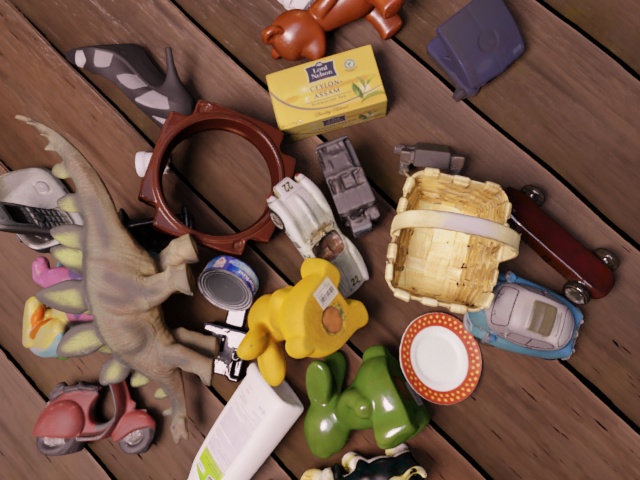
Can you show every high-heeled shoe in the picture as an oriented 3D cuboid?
[{"bbox_3d":[-0.313,-0.246,0.887,0.249,0.086,0.145,10,115,25],"label":"high-heeled shoe"}]

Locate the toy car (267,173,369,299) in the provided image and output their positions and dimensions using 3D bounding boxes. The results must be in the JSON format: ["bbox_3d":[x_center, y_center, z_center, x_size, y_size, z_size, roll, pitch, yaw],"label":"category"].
[{"bbox_3d":[-0.002,-0.002,0.775,0.073,0.056,0.201,-41,111,-20],"label":"toy car"}]

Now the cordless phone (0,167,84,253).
[{"bbox_3d":[-0.452,-0.051,0.800,0.089,0.184,0.146,-39,80,4],"label":"cordless phone"}]

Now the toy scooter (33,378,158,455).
[{"bbox_3d":[-0.333,0.246,0.801,0.184,0.075,0.135,-2,82,2],"label":"toy scooter"}]

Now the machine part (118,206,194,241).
[{"bbox_3d":[-0.267,-0.020,0.837,0.139,0.084,0.039,-7,54,-7],"label":"machine part"}]

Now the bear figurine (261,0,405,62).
[{"bbox_3d":[0.017,-0.328,0.825,0.196,0.120,0.132,-42,84,1],"label":"bear figurine"}]

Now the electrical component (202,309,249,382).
[{"bbox_3d":[-0.137,0.147,0.809,0.075,0.047,0.119,16,85,7],"label":"electrical component"}]

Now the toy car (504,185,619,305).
[{"bbox_3d":[0.334,0.005,0.776,0.202,0.053,0.089,43,73,11],"label":"toy car"}]

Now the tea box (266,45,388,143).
[{"bbox_3d":[0.011,-0.224,0.835,0.170,0.068,0.098,-17,81,4],"label":"tea box"}]

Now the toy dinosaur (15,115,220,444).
[{"bbox_3d":[-0.255,0.063,0.701,0.199,0.105,0.470,-11,103,-3],"label":"toy dinosaur"}]

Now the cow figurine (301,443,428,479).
[{"bbox_3d":[0.057,0.329,0.727,0.167,0.098,0.068,-12,82,-8],"label":"cow figurine"}]

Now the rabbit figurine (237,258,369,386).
[{"bbox_3d":[-0.041,0.120,0.751,0.121,0.173,0.162,49,59,-28],"label":"rabbit figurine"}]

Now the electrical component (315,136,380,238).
[{"bbox_3d":[0.043,-0.072,0.787,0.058,0.115,0.134,-21,79,4],"label":"electrical component"}]

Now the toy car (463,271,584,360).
[{"bbox_3d":[0.286,0.109,0.743,0.162,0.103,0.109,21,85,10],"label":"toy car"}]

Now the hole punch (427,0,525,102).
[{"bbox_3d":[0.239,-0.298,0.815,0.142,0.092,0.116,-39,84,-4],"label":"hole punch"}]

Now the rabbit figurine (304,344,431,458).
[{"bbox_3d":[0.040,0.232,0.747,0.170,0.121,0.159,-34,77,16],"label":"rabbit figurine"}]

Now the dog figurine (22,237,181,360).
[{"bbox_3d":[-0.313,0.088,0.807,0.219,0.108,0.191,3,82,4],"label":"dog figurine"}]

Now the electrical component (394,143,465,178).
[{"bbox_3d":[0.163,-0.116,0.804,0.102,0.078,0.045,5,109,2],"label":"electrical component"}]

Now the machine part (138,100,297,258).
[{"bbox_3d":[-0.149,-0.088,0.793,0.201,0.087,0.201,20,84,-14],"label":"machine part"}]
